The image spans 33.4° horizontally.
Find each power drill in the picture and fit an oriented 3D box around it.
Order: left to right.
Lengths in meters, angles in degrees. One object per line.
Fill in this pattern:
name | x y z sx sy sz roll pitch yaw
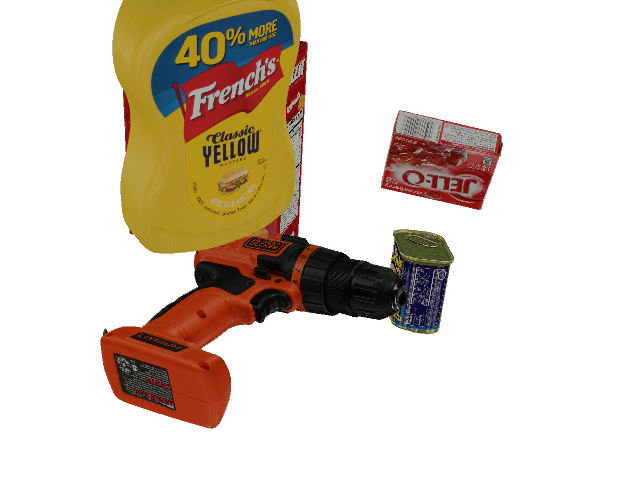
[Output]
power drill | -0.052 0.059 0.780 0.185 0.057 0.187 9 31 32

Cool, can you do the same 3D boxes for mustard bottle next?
mustard bottle | -0.056 -0.087 0.537 0.096 0.192 0.058 -19 44 -26

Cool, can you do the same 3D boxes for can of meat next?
can of meat | 0.103 0.043 1.148 0.057 0.084 0.102 6 17 -5

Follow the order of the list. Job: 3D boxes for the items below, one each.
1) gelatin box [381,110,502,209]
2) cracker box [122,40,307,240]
gelatin box | 0.100 -0.065 0.889 0.089 0.030 0.073 14 -35 3
cracker box | -0.103 -0.094 1.030 0.164 0.214 0.072 12 32 14
